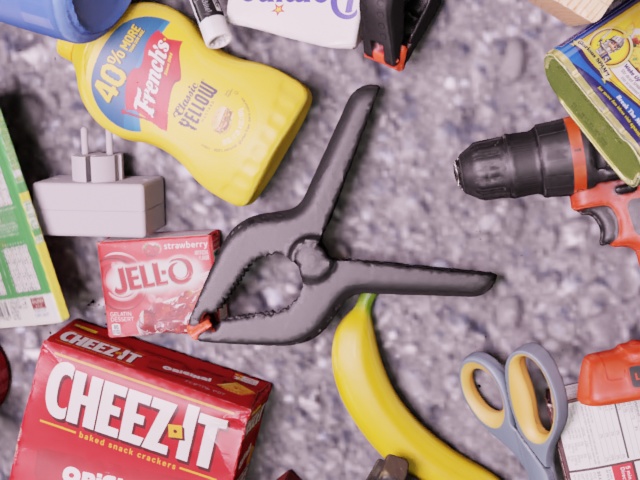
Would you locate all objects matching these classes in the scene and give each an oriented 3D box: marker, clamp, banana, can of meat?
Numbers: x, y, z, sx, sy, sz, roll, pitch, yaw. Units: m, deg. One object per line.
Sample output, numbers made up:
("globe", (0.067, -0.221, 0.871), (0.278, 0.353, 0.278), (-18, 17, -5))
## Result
("marker", (-0.087, -0.185, 0.722), (0.020, 0.020, 0.121), (-25, 73, 14))
("clamp", (0.058, -0.192, 0.669), (0.039, 0.120, 0.171), (28, 109, 34))
("banana", (0.063, 0.128, 0.765), (0.070, 0.037, 0.198), (-32, 94, 15))
("clamp", (-0.005, 0.001, 0.740), (0.210, 0.036, 0.164), (-25, 89, 5))
("can of meat", (0.197, -0.095, 0.644), (0.084, 0.057, 0.102), (-34, 73, -2))

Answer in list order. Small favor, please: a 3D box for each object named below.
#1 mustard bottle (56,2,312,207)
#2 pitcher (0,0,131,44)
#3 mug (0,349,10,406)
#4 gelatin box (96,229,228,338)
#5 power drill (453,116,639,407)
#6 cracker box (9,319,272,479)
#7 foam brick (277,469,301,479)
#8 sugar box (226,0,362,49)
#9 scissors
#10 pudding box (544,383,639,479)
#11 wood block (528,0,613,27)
("mustard bottle", (-0.108, -0.109, 0.740), (0.191, 0.058, 0.096), (31, 98, 4))
("pitcher", (-0.245, -0.205, 0.687), (0.243, 0.144, 0.149), (21, 104, 13))
("mug", (-0.283, 0.101, 0.801), (0.093, 0.081, 0.117), (26, 105, 5))
("gelatin box", (-0.115, 0.032, 0.783), (0.089, 0.030, 0.073), (-3, 100, 11))
("power drill", (0.189, 0.009, 0.689), (0.184, 0.057, 0.187), (-9, 87, 9))
("cracker box", (-0.145, 0.188, 0.798), (0.164, 0.072, 0.214), (17, 103, 6))
("foam brick", (-0.019, 0.221, 0.791), (0.053, 0.051, 0.078), (-43, 91, 15))
("sugar box", (-0.002, -0.217, 0.685), (0.093, 0.048, 0.176), (14, 116, 8))
("scissors", (0.142, 0.160, 0.752), (0.096, 0.016, 0.202), (16, 121, 46))
("pudding box", (0.221, 0.138, 0.738), (0.113, 0.039, 0.090), (-14, 95, 10))
("wood block", (0.136, -0.182, 0.604), (0.091, 0.206, 0.090), (34, 104, 3))
